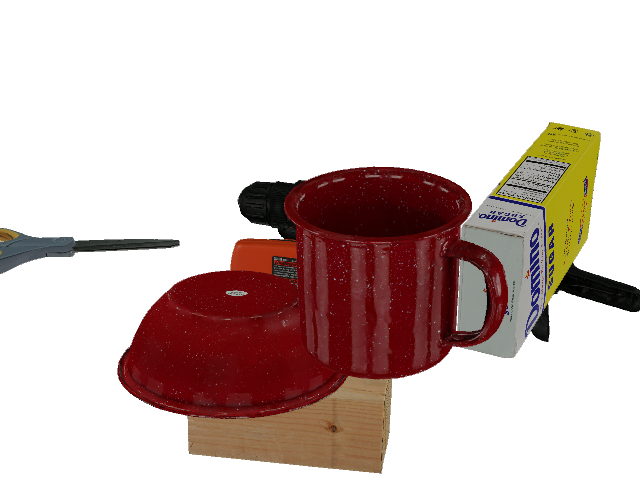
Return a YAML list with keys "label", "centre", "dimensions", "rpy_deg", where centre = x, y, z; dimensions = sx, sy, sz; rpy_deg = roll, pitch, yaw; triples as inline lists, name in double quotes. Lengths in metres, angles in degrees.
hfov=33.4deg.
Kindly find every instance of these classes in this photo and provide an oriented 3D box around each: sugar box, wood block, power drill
- label: "sugar box"
  centre: [0.144, -0.005, 0.724]
  dimensions: [0.048, 0.093, 0.176]
  rpy_deg: [12, 33, 22]
- label: "wood block"
  centre: [-0.031, 0.179, 1.139]
  dimensions: [0.206, 0.091, 0.090]
  rpy_deg: [4, 20, 8]
- label: "power drill"
  centre: [-0.008, -0.005, 0.909]
  dimensions: [0.185, 0.057, 0.187]
  rpy_deg: [5, 23, 17]

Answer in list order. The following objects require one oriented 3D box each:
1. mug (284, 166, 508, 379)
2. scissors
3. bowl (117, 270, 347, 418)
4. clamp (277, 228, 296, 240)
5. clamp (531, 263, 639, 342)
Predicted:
- label: "mug"
  centre: [0.040, 0.019, 0.537]
  dimensions: [0.117, 0.081, 0.093]
  rpy_deg: [13, 29, 29]
- label: "scissors"
  centre: [-0.225, 0.012, 0.871]
  dimensions: [0.202, 0.016, 0.096]
  rpy_deg: [4, 24, 9]
- label: "bowl"
  centre: [-0.059, 0.061, 0.733]
  dimensions: [0.162, 0.055, 0.162]
  rpy_deg: [1, 18, 0]
- label: "clamp"
  centre: [0.064, 0.008, 1.241]
  dimensions: [0.164, 0.036, 0.210]
  rpy_deg: [-25, 53, -41]
- label: "clamp"
  centre: [0.237, 0.037, 1.067]
  dimensions: [0.120, 0.039, 0.171]
  rpy_deg: [-6, 33, -14]
